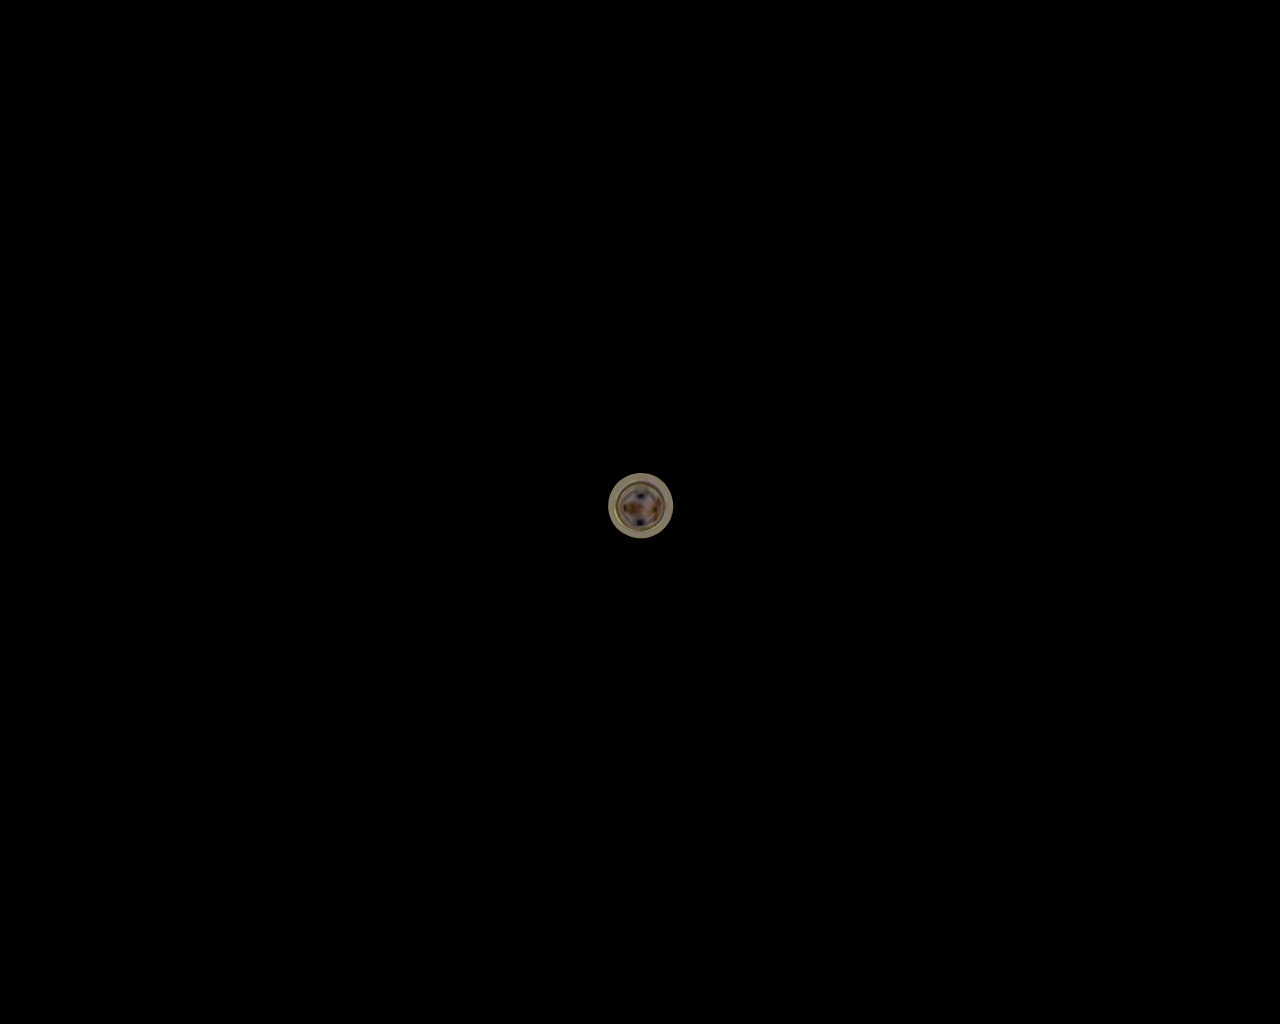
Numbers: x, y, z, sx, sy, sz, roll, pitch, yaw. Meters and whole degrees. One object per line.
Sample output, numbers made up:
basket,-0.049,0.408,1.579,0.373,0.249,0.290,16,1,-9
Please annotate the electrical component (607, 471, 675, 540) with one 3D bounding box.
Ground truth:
electrical component,0.001,-0.003,0.650,0.040,0.040,0.046,0,-4,0
